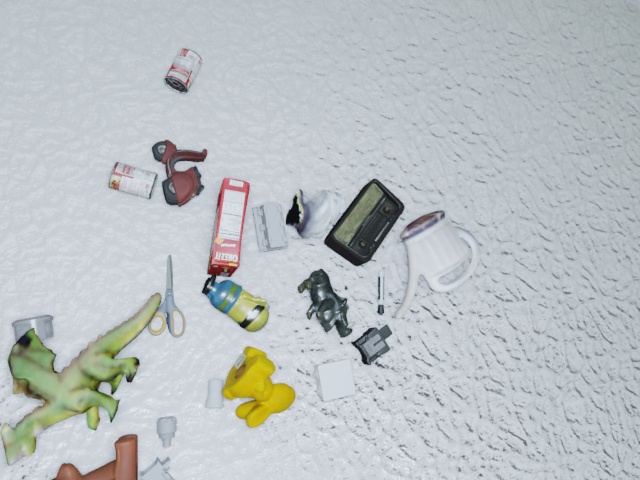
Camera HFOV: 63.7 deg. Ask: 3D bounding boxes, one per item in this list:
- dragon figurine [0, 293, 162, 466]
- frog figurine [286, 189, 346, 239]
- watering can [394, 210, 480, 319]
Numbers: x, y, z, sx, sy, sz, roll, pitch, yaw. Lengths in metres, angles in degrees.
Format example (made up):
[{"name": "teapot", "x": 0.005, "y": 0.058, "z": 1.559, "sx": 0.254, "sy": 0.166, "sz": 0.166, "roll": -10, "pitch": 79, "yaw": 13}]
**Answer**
[{"name": "dragon figurine", "x": -0.528, "y": 0.267, "z": 1.096, "sx": 0.241, "sy": 0.121, "sz": 0.416, "roll": 27, "pitch": 70, "yaw": -22}, {"name": "frog figurine", "x": 0.004, "y": -0.070, "z": 1.386, "sx": 0.159, "sy": 0.124, "sz": 0.135, "roll": 1, "pitch": 110, "yaw": -27}, {"name": "watering can", "x": 0.303, "y": 0.053, "z": 1.453, "sx": 0.351, "sy": 0.103, "sz": 0.225, "roll": -30, "pitch": 86, "yaw": -22}]
